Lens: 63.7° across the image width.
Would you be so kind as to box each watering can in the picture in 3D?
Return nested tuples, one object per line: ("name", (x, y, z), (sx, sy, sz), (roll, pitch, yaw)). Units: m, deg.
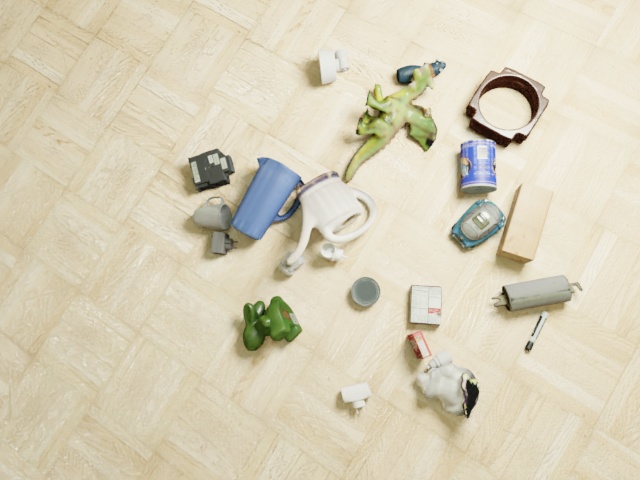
("watering can", (0.005, -0.076, 1.515), (0.351, 0.227, 0.102), (-26, -20, -26))

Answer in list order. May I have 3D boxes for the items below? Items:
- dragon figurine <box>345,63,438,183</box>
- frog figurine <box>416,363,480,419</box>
("dragon figurine", (0.241, -0.345, 1.581), (0.243, 0.408, 0.123), (17, 6, 4))
("frog figurine", (0.352, 0.410, 1.425), (0.159, 0.136, 0.124), (-4, 14, 46))
